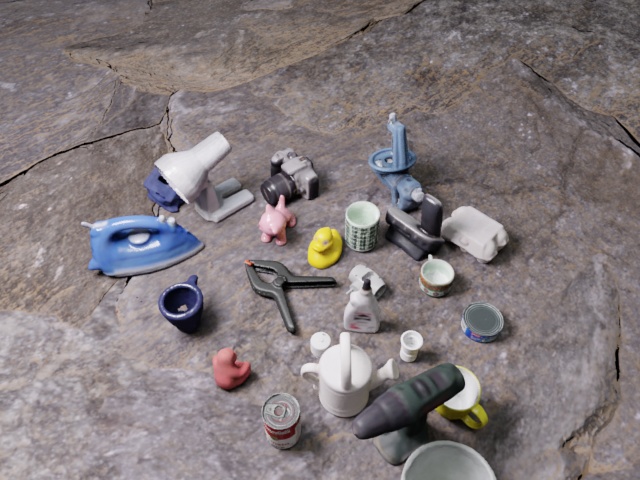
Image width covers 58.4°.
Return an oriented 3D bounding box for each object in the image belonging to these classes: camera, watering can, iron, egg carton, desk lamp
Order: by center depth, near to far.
[{"bbox_3d":[0.055,0.243,1.066,0.173,0.194,0.100,-15,52,-12],"label":"watering can"},{"bbox_3d":[-0.403,-0.010,1.304,0.258,0.141,0.118,-9,51,-8],"label":"iron"},{"bbox_3d":[0.365,-0.014,1.363,0.150,0.069,0.107,35,58,25],"label":"egg carton"},{"bbox_3d":[-0.276,-0.147,1.372,0.204,0.214,0.117,-34,58,-25],"label":"desk lamp"},{"bbox_3d":[-0.090,-0.160,1.458,0.137,0.101,0.142,-31,57,-23],"label":"camera"}]

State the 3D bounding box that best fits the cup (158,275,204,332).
[{"bbox_3d":[-0.282,0.141,1.211,0.091,0.095,0.118,12,51,9],"label":"cup"}]

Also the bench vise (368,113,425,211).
[{"bbox_3d":[0.207,-0.193,1.411,0.122,0.220,0.206,-35,59,-26],"label":"bench vise"}]

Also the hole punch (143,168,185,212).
[{"bbox_3d":[-0.382,-0.141,1.445,0.108,0.091,0.101,30,56,22],"label":"hole punch"}]

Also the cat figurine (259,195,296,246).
[{"bbox_3d":[-0.104,-0.050,1.355,0.067,0.118,0.128,12,51,10],"label":"cat figurine"}]

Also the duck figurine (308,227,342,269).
[{"bbox_3d":[0.012,0.005,1.332,0.077,0.086,0.105,25,54,19],"label":"duck figurine"}]

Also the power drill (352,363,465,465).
[{"bbox_3d":[0.148,0.311,1.001,0.230,0.208,0.075,-28,56,-21],"label":"power drill"}]

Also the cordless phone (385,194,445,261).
[{"bbox_3d":[0.224,-0.057,1.322,0.147,0.185,0.094,35,58,25],"label":"cordless phone"}]

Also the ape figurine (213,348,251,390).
[{"bbox_3d":[-0.180,0.246,1.127,0.077,0.092,0.076,28,56,21],"label":"ape figurine"}]

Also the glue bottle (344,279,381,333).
[{"bbox_3d":[0.090,0.132,1.172,0.078,0.173,0.037,1,50,1],"label":"glue bottle"}]

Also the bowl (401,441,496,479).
[{"bbox_3d":[0.217,0.439,0.984,0.167,0.075,0.167,0,50,0],"label":"bowl"}]
